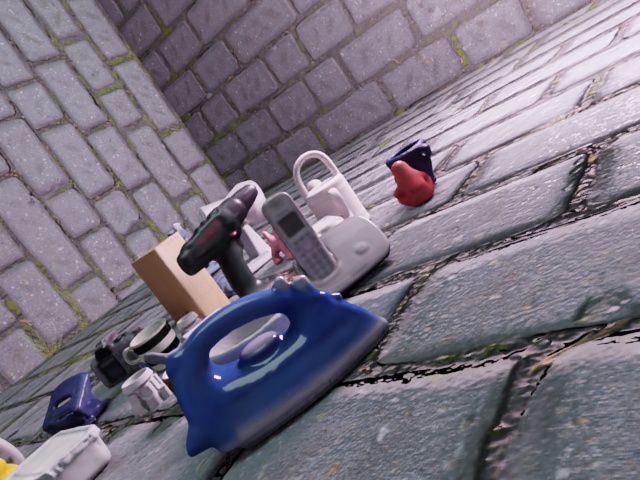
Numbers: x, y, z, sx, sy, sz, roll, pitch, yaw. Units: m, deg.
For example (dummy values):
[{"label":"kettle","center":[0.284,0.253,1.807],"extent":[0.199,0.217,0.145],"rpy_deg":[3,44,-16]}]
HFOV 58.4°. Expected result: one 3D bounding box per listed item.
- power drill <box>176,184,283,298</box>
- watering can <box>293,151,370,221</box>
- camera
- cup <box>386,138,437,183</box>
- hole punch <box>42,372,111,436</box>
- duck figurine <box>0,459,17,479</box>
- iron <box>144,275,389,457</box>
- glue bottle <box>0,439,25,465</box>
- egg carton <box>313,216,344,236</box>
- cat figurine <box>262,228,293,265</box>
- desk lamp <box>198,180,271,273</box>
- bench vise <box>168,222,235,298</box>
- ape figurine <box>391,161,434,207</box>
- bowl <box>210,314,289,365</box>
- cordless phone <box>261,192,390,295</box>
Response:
[{"label":"power drill","center":[-0.171,0.024,1.195],"extent":[0.230,0.208,0.075],"rpy_deg":[-39,12,-24]},{"label":"watering can","center":[0.011,-0.099,1.229],"extent":[0.101,0.194,0.172],"rpy_deg":[-40,13,-29]},{"label":"camera","center":[-0.446,0.246,1.325],"extent":[0.143,0.101,0.137],"rpy_deg":[-32,11,10]},{"label":"cup","center":[0.199,-0.145,1.143],"extent":[0.092,0.095,0.117],"rpy_deg":[-39,12,-24]},{"label":"hole punch","center":[-0.484,0.326,1.118],"extent":[0.108,0.091,0.101],"rpy_deg":[-31,12,16]},{"label":"duck figurine","center":[-0.552,0.407,0.985],"extent":[0.077,0.086,0.104],"rpy_deg":[-36,11,-11]},{"label":"iron","center":[-0.061,0.118,0.647],"extent":[0.258,0.141,0.118],"rpy_deg":[-35,11,-6]},{"label":"glue bottle","center":[-0.624,0.384,1.059],"extent":[0.078,0.173,0.037],"rpy_deg":[-39,12,-24]},{"label":"egg carton","center":[0.010,0.004,1.120],"extent":[0.107,0.069,0.150],"rpy_deg":[-36,11,-10]},{"label":"cat figurine","center":[-0.090,-0.014,1.362],"extent":[0.127,0.118,0.067],"rpy_deg":[-22,17,48]},{"label":"desk lamp","center":[-0.211,-0.027,1.516],"extent":[0.204,0.214,0.117],"rpy_deg":[-41,13,-32]},{"label":"bench vise","center":[-0.326,0.069,1.422],"extent":[0.207,0.220,0.122],"rpy_deg":[-27,13,34]},{"label":"ape figurine","center":[0.170,-0.112,1.093],"extent":[0.078,0.092,0.076],"rpy_deg":[-32,11,8]},{"label":"bowl","center":[-0.077,0.137,0.789],"extent":[0.167,0.075,0.167],"rpy_deg":[-33,11,8]},{"label":"cordless phone","center":[0.007,-0.012,0.891],"extent":[0.148,0.185,0.094],"rpy_deg":[-37,12,-15]}]
